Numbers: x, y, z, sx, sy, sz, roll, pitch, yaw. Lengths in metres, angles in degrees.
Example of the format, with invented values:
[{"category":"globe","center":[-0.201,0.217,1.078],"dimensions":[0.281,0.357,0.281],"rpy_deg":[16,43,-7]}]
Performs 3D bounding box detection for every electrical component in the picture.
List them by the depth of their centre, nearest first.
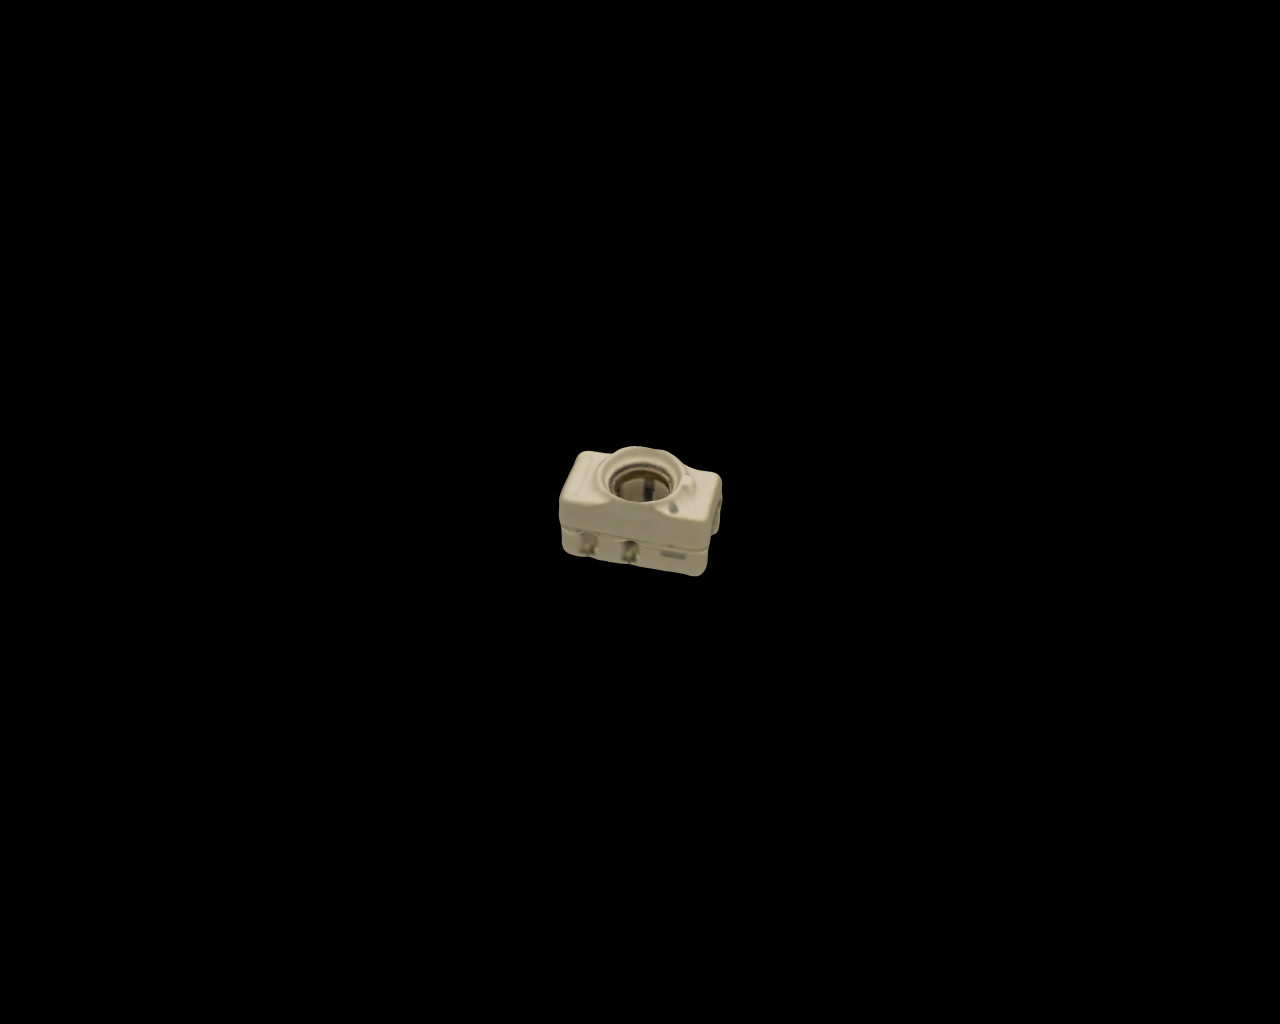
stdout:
[{"category":"electrical component","center":[0.001,-0.003,0.650],"dimensions":[0.089,0.055,0.050],"rpy_deg":[10,43,11]}]
